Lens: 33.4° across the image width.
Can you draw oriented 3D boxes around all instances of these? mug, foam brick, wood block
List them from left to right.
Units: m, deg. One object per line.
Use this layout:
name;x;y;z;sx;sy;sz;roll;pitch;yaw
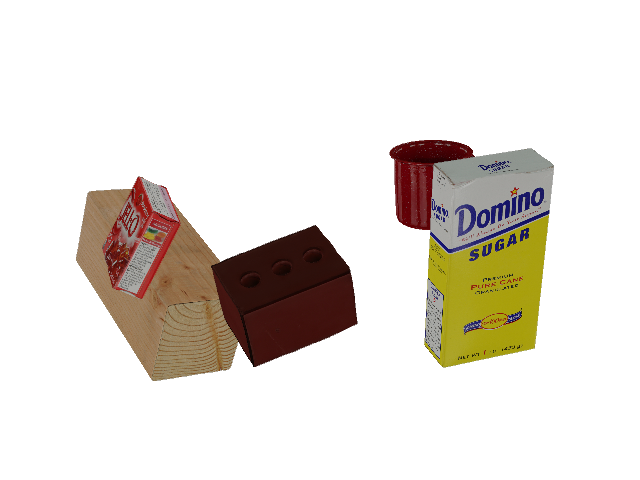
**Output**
wood block;-0.165;0.038;1.081;0.090;0.091;0.206;-4;35;-35
foam brick;-0.022;0.035;0.690;0.078;0.051;0.053;-22;43;-15
mug;0.135;-0.065;1.214;0.117;0.081;0.093;-20;27;-36

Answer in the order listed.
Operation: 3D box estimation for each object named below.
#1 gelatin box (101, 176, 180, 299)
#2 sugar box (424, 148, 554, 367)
gelatin box;-0.150;-0.004;0.885;0.030;0.073;0.089;23;14;-25
sugar box;0.139;0.016;0.893;0.093;0.176;0.048;-10;32;-17
